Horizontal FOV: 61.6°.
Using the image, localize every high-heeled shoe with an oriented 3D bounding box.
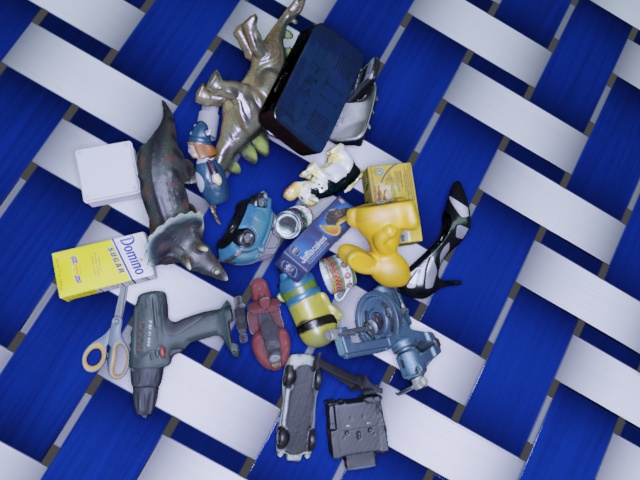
[{"bbox_3d":[0.231,-0.002,1.121,0.145,0.086,0.248,2,86,-8],"label":"high-heeled shoe"}]

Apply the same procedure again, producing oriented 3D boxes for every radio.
[{"bbox_3d":[-0.016,-0.291,1.041,0.131,0.073,0.229,30,76,-30],"label":"radio"}]

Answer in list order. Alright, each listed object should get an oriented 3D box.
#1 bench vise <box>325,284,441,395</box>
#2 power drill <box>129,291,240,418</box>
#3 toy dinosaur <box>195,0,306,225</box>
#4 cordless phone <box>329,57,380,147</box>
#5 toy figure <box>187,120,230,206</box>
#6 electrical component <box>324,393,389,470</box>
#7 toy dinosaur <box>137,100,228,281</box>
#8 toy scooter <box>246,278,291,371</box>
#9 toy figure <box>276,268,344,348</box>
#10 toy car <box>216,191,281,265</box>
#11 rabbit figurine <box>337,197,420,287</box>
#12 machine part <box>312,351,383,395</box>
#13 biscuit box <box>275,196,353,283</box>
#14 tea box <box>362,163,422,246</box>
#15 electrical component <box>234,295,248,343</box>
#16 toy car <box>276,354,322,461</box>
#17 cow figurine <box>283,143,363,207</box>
[{"bbox_3d":[0.115,0.193,1.037,0.240,0.129,0.223,0,71,-38],"label":"bench vise"},{"bbox_3d":[-0.259,0.206,1.028,0.207,0.086,0.232,-9,79,-2],"label":"power drill"},{"bbox_3d":[-0.139,-0.265,1.067,0.198,0.105,0.471,30,90,-22],"label":"toy dinosaur"},{"bbox_3d":[0.081,-0.277,1.095,0.089,0.184,0.146,18,79,-10],"label":"cordless phone"},{"bbox_3d":[-0.210,-0.143,1.000,0.058,0.064,0.154,-37,117,-51],"label":"toy figure"},{"bbox_3d":[0.072,0.375,1.053,0.115,0.058,0.134,-7,81,-7],"label":"electrical component"},{"bbox_3d":[-0.287,-0.103,1.011,0.131,0.192,0.404,-14,84,-12],"label":"toy dinosaur"},{"bbox_3d":[-0.100,0.160,1.023,0.075,0.135,0.183,-12,84,-11],"label":"toy scooter"},{"bbox_3d":[-0.030,0.126,1.063,0.089,0.082,0.180,-26,88,-41],"label":"toy figure"},{"bbox_3d":[-0.131,-0.011,1.072,0.103,0.109,0.161,34,60,-26],"label":"toy car"},{"bbox_3d":[0.120,0.014,1.025,0.162,0.122,0.173,-16,104,-11],"label":"rabbit figurine"},{"bbox_3d":[0.048,0.261,1.031,0.139,0.084,0.039,29,73,-8],"label":"machine part"},{"bbox_3d":[-0.002,-0.003,1.061,0.063,0.059,0.203,41,53,3],"label":"biscuit box"},{"bbox_3d":[0.149,-0.071,1.128,0.098,0.068,0.169,-5,82,-9],"label":"tea box"},{"bbox_3d":[-0.155,0.154,1.052,0.021,0.063,0.094,-7,81,-9],"label":"electrical component"},{"bbox_3d":[-0.041,0.324,1.046,0.073,0.056,0.201,9,81,-14],"label":"toy car"},{"bbox_3d":[0.006,-0.118,1.120,0.167,0.068,0.098,-41,99,-12],"label":"cow figurine"}]
